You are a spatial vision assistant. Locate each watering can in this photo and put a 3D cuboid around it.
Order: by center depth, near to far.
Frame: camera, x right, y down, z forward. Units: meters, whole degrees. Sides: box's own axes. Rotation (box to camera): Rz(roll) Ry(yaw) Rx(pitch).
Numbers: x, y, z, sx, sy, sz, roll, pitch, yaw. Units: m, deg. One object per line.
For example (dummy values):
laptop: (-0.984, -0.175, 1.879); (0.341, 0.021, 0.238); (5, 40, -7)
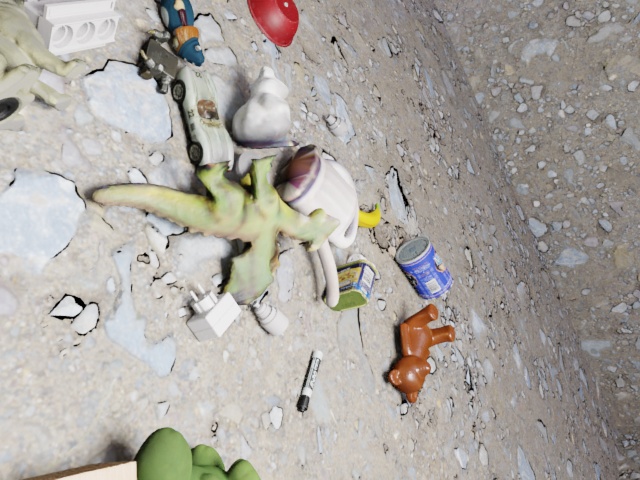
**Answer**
watering can: (0.003, -0.054, 1.069); (0.221, 0.103, 0.356); (43, -139, -32)

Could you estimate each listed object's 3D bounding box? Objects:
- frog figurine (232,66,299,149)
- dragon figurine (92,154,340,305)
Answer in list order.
frog figurine: (-0.110, -0.256, 0.991); (0.123, 0.138, 0.158); (-8, -81, -28)
dragon figurine: (-0.137, -0.008, 0.841); (0.414, 0.122, 0.241); (-17, -80, -35)
